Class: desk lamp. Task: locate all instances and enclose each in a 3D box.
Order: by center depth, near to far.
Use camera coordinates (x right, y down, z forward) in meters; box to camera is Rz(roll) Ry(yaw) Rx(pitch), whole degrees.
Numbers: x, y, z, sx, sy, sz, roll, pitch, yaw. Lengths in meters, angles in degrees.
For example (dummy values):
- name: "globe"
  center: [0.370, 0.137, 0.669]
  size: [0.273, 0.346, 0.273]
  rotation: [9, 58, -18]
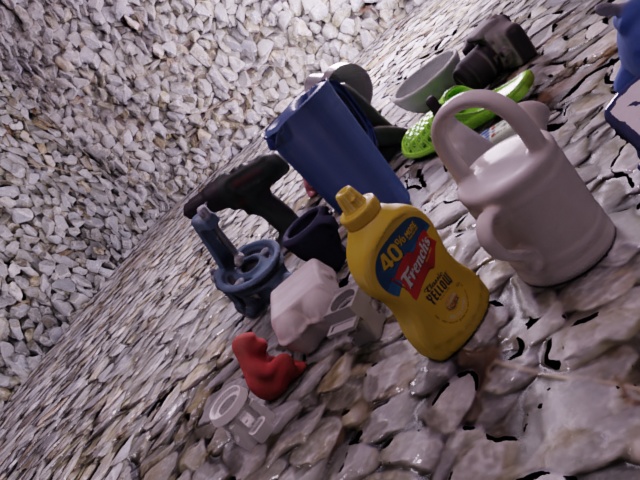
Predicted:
- name: "desk lamp"
  center: [0.059, -0.297, 1.303]
  size: [0.118, 0.214, 0.202]
  rotation: [-46, 18, -9]

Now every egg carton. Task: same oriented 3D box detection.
- name: "egg carton"
  center: [-0.016, 0.091, 0.807]
  size: [0.107, 0.069, 0.150]
  rotation: [-40, 18, 7]

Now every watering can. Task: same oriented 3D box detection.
- name: "watering can"
  center: [0.180, -0.062, 0.538]
  size: [0.100, 0.194, 0.173]
  rotation: [-31, 21, 31]

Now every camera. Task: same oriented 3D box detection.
- name: "camera"
  center: [0.306, -0.349, 1.084]
  size: [0.137, 0.101, 0.143]
  rotation: [-43, 18, -1]

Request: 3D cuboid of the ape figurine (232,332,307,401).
- name: "ape figurine"
  center: [-0.076, 0.157, 0.745]
  size: [0.076, 0.092, 0.077]
  rotation: [-45, 18, -7]

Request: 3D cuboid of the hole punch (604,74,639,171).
- name: "hole punch"
  center: [0.328, -0.109, 0.502]
  size: [0.108, 0.091, 0.101]
  rotation: [-38, 18, 13]

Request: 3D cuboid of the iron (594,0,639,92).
- name: "iron"
  center: [0.413, -0.255, 0.576]
  size: [0.258, 0.142, 0.118]
  rotation: [-37, 19, 17]

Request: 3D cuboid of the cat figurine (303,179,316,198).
- name: "cat figurine"
  center: [-0.017, -0.166, 1.320]
  size: [0.067, 0.118, 0.127]
  rotation: [-50, 20, -23]

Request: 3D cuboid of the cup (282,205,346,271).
- name: "cup"
  center: [0.008, 0.003, 0.915]
  size: [0.117, 0.095, 0.092]
  rotation: [-18, 30, 52]

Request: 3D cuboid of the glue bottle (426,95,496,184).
- name: "glue bottle"
  center: [0.175, -0.097, 0.665]
  size: [0.078, 0.173, 0.037]
  rotation: [-49, 19, -18]

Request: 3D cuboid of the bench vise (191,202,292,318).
- name: "bench vise"
  center: [-0.155, 0.043, 0.963]
  size: [0.207, 0.220, 0.121]
  rotation: [-28, 23, 38]

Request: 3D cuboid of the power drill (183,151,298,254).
- name: "power drill"
  center: [-0.131, -0.061, 1.172]
  size: [0.229, 0.209, 0.075]
  rotation: [-41, 18, 5]

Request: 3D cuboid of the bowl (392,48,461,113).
- name: "bowl"
  center: [0.238, -0.321, 1.209]
  size: [0.167, 0.075, 0.167]
  rotation: [-38, 19, 15]

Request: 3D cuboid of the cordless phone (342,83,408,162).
- name: "cordless phone"
  center: [0.084, -0.248, 1.184]
  size: [0.094, 0.185, 0.147]
  rotation: [-48, 19, -16]
